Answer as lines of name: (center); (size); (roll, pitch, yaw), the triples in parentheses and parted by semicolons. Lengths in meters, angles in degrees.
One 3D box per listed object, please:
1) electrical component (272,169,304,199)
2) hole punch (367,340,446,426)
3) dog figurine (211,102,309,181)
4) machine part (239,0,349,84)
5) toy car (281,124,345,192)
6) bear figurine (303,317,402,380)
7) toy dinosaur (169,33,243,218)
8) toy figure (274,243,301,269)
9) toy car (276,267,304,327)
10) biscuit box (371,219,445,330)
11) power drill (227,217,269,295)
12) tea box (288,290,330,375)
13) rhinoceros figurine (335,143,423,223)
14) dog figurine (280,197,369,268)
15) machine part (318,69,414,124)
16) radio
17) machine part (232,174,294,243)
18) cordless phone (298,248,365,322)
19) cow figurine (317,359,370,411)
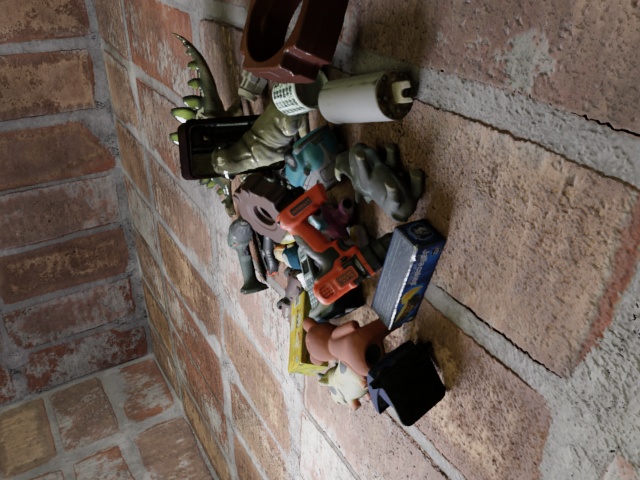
electrical component: (-0.072, -0.123, 1.219); (0.102, 0.045, 0.078); (22, 122, 55)
hole punch: (0.142, 0.248, 0.952); (0.115, 0.142, 0.092); (65, 157, -9)
dog figurine: (-0.130, -0.218, 1.120); (0.121, 0.190, 0.172); (40, 136, 45)
machine part: (-0.046, -0.375, 0.925); (0.201, 0.087, 0.201); (21, 99, 52)
toy car: (-0.008, -0.140, 1.041); (0.103, 0.109, 0.161); (49, 157, 7)
bear figurine: (0.061, 0.201, 1.054); (0.196, 0.132, 0.120); (-1, 104, 59)
toy dinosaur: (-0.265, -0.268, 1.327); (0.105, 0.198, 0.470); (29, 131, 48)
toy figure: (-0.072, 0.032, 1.290); (0.155, 0.058, 0.064); (16, 105, 59)
toy car: (-0.071, 0.149, 1.356); (0.089, 0.053, 0.202); (52, 144, 29)
biscuit box: (0.145, 0.061, 0.912); (0.063, 0.059, 0.202); (52, 146, 37)
power drill: (-0.205, 0.045, 1.477); (0.207, 0.086, 0.232); (70, 163, -2)
tea box: (-0.024, 0.211, 1.216); (0.098, 0.068, 0.169); (130, 146, -58)
rhinoceros figurine: (0.097, -0.104, 0.909); (0.190, 0.073, 0.112); (46, 152, 38)
dog figurine: (-0.002, -0.003, 1.099); (0.219, 0.108, 0.191); (-24, 86, 65)
machine part: (0.070, -0.229, 0.874); (0.243, 0.079, 0.079); (15, 117, 57)
radio: (-0.201, -0.211, 1.213); (0.073, 0.229, 0.131); (6, 105, 59)
machine part: (-0.119, -0.067, 1.242); (0.179, 0.056, 0.179); (29, 151, 18)
cordless phone: (0.009, 0.079, 1.146); (0.146, 0.089, 0.184); (-43, 62, 59)
cow figurine: (0.061, 0.298, 1.165); (0.127, 0.085, 0.194); (49, 146, 28)
